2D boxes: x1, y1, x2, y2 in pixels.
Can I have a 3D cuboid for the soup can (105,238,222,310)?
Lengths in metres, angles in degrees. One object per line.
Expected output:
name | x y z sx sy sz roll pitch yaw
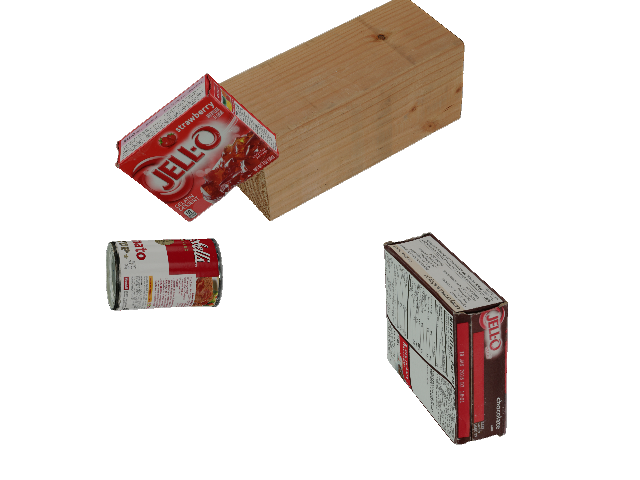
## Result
soup can | -0.152 0.033 1.031 0.102 0.068 0.069 -1 0 -19

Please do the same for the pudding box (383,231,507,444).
pudding box | 0.076 0.057 0.658 0.039 0.090 0.114 -10 25 -17

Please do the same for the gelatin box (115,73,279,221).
gelatin box | -0.085 -0.062 0.739 0.089 0.030 0.073 -34 -51 21

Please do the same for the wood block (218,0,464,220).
wood block | 0.015 -0.117 0.916 0.205 0.090 0.091 -29 53 -19
